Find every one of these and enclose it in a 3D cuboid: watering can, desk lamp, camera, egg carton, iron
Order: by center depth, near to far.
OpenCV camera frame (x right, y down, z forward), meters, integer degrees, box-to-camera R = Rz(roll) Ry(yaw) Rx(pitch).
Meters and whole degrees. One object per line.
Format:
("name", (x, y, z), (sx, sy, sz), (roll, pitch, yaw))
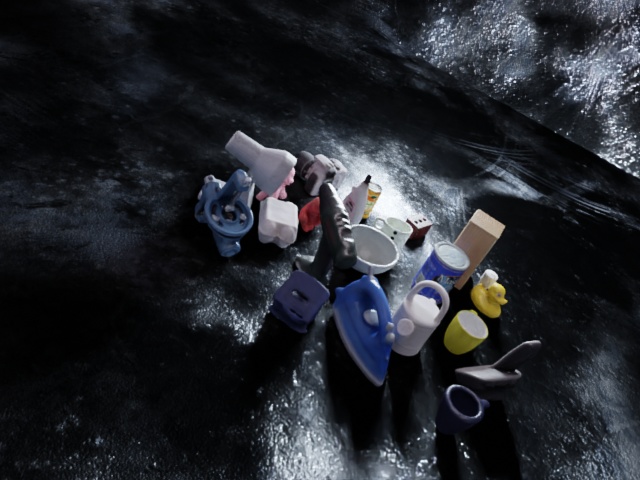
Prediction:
("iron", (0.123, 0.186, 1.304), (0.119, 0.141, 0.257), (6, 41, -26))
("watering can", (0.230, 0.179, 1.334), (0.101, 0.194, 0.173), (26, 36, -1))
("desk lamp", (-0.185, -0.167, 1.479), (0.203, 0.213, 0.118), (22, 37, -6))
("egg carton", (-0.110, -0.048, 1.503), (0.107, 0.069, 0.150), (15, 38, -16))
("camera", (-0.006, -0.221, 1.752), (0.136, 0.100, 0.143), (44, 40, 22))

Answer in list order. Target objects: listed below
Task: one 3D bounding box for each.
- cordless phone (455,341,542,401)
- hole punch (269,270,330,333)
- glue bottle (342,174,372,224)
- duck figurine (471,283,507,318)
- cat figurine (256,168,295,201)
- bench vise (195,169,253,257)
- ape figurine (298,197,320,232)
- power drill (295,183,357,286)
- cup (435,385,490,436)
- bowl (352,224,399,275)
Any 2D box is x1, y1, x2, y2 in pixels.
("cordless phone", (0.414, 0.288, 1.324), (0.148, 0.185, 0.094), (0, 44, -32))
("hole punch", (-0.045, 0.139, 1.299), (0.108, 0.091, 0.101), (35, 37, 11))
("glue bottle", (0.108, -0.119, 1.637), (0.037, 0.173, 0.078), (-9, 49, -39))
("duck figurine", (0.481, 0.156, 1.609), (0.078, 0.086, 0.104), (-9, 49, -39))
("cat figurine", (-0.114, -0.169, 1.607), (0.067, 0.117, 0.128), (30, 36, 4))
("bench vise", (-0.234, -0.097, 1.360), (0.207, 0.219, 0.122), (43, 39, 21))
("ape figurine", (-0.018, -0.078, 1.577), (0.078, 0.092, 0.076), (9, 40, -23))
("power drill", (0.013, 0.005, 1.399), (0.076, 0.208, 0.229), (3, 43, -29))
("cup", (0.298, 0.372, 1.226), (0.118, 0.095, 0.091), (5, 42, -27))
("bowl", (0.123, 0.038, 1.539), (0.168, 0.074, 0.167), (17, 37, -13))
